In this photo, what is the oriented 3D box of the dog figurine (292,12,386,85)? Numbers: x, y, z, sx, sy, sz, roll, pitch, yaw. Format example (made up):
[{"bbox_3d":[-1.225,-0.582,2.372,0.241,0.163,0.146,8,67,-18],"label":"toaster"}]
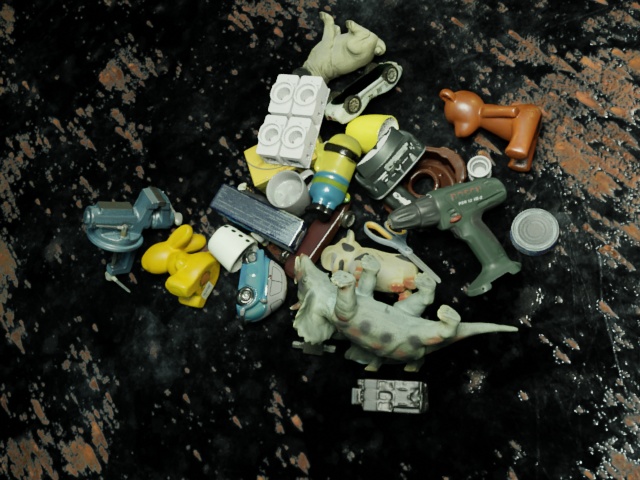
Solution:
[{"bbox_3d":[0.037,-0.385,1.210,0.173,0.121,0.190,26,99,25],"label":"dog figurine"}]

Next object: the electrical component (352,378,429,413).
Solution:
[{"bbox_3d":[0.128,0.285,0.982,0.134,0.114,0.058,-3,71,18],"label":"electrical component"}]

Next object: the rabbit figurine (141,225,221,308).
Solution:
[{"bbox_3d":[-0.314,0.048,1.186,0.173,0.121,0.162,17,77,22],"label":"rabbit figurine"}]

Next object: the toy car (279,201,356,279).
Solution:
[{"bbox_3d":[-0.002,-0.003,1.133,0.089,0.053,0.202,30,82,35],"label":"toy car"}]

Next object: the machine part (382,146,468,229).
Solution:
[{"bbox_3d":[0.211,-0.109,1.091,0.180,0.056,0.179,-5,75,18],"label":"machine part"}]

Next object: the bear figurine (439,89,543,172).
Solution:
[{"bbox_3d":[0.324,-0.222,1.052,0.196,0.120,0.132,14,84,22],"label":"bear figurine"}]

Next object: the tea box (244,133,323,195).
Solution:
[{"bbox_3d":[-0.072,-0.181,1.195,0.170,0.068,0.098,-25,69,11],"label":"tea box"}]

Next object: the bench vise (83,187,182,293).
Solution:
[{"bbox_3d":[-0.435,-0.008,1.231,0.129,0.223,0.240,39,120,27],"label":"bench vise"}]

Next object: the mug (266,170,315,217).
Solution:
[{"bbox_3d":[-0.051,-0.100,1.146,0.081,0.107,0.109,42,87,22],"label":"mug"}]

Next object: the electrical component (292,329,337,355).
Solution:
[{"bbox_3d":[-0.010,0.202,1.098,0.094,0.021,0.063,4,77,19],"label":"electrical component"}]

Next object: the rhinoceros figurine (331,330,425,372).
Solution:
[{"bbox_3d":[0.113,0.198,1.032,0.191,0.073,0.112,4,79,19],"label":"rhinoceros figurine"}]

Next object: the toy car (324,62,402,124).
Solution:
[{"bbox_3d":[0.094,-0.321,1.160,0.202,0.056,0.074,-41,40,-17],"label":"toy car"}]

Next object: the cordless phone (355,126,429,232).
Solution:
[{"bbox_3d":[0.172,-0.118,1.046,0.184,0.088,0.146,43,94,12],"label":"cordless phone"}]

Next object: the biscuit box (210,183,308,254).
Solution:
[{"bbox_3d":[-0.127,-0.046,1.113,0.203,0.059,0.063,27,79,15],"label":"biscuit box"}]

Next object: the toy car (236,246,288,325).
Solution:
[{"bbox_3d":[-0.119,0.099,1.127,0.103,0.109,0.161,7,65,-3],"label":"toy car"}]

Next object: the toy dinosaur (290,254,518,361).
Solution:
[{"bbox_3d":[0.115,0.145,0.950,0.405,0.192,0.131,24,39,9],"label":"toy dinosaur"}]

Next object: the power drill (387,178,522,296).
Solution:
[{"bbox_3d":[0.261,-0.002,0.994,0.232,0.086,0.207,-27,81,-12],"label":"power drill"}]

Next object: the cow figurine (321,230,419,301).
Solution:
[{"bbox_3d":[0.097,0.048,1.062,0.195,0.085,0.127,11,38,8],"label":"cow figurine"}]

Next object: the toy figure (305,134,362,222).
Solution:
[{"bbox_3d":[0.031,-0.130,1.098,0.089,0.082,0.180,5,67,33],"label":"toy figure"}]

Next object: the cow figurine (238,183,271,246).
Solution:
[{"bbox_3d":[-0.148,-0.072,1.191,0.098,0.068,0.167,-43,71,-3],"label":"cow figurine"}]
